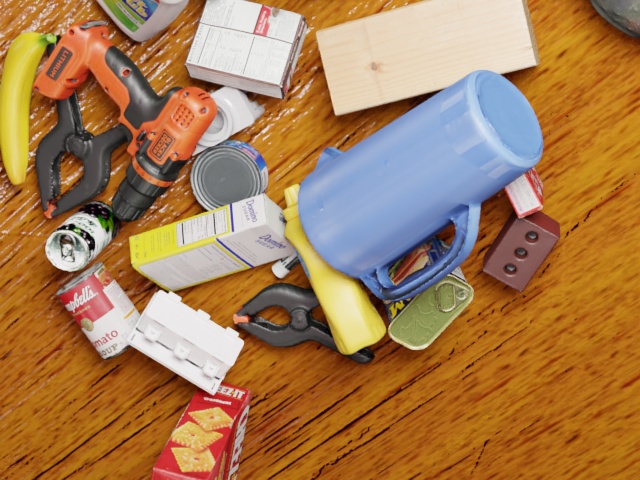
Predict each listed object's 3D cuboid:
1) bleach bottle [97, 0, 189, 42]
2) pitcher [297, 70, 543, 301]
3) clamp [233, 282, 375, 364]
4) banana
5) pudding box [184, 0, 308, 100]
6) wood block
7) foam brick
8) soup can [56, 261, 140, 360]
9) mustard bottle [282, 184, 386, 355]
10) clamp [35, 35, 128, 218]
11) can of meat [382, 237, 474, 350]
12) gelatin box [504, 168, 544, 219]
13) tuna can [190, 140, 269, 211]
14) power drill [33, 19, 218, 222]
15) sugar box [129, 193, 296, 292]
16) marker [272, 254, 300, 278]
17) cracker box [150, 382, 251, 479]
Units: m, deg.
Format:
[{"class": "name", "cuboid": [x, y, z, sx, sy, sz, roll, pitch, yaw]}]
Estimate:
[{"class": "bleach bottle", "cuboid": [-0.172, -0.267, 1.057, 0.068, 0.251, 0.102, -41, 100, -12]}, {"class": "pitcher", "cuboid": [0.105, -0.056, 1.073, 0.149, 0.145, 0.243, 41, 132, -18]}, {"class": "clamp", "cuboid": [-0.014, 0.098, 1.261, 0.172, 0.039, 0.120, -10, 97, 16]}, {"class": "banana", "cuboid": [-0.348, -0.162, 1.235, 0.037, 0.070, 0.198, -1, 125, -33]}, {"class": "pudding box", "cuboid": [-0.079, -0.208, 1.144, 0.113, 0.039, 0.090, 15, 78, 10]}, {"class": "wood block", "cuboid": [0.112, -0.197, 1.090, 0.206, 0.090, 0.091, -12, 97, 17]}, {"class": "foam brick", "cuboid": [0.220, 0.007, 1.166, 0.053, 0.051, 0.078, 29, 113, 1]}, {"class": "soup can", "cuboid": [-0.265, 0.087, 1.301, 0.069, 0.068, 0.102, -29, 101, 21]}, {"class": "mustard bottle", "cuboid": [0.008, 0.028, 1.175, 0.058, 0.096, 0.191, -25, 92, 7]}, {"class": "clamp", "cuboid": [-0.283, -0.123, 1.246, 0.164, 0.036, 0.210, 37, 112, 2]}, {"class": "can of meat", "cuboid": [0.114, 0.056, 1.185, 0.057, 0.084, 0.102, 29, 115, -25]}, {"class": "gelatin box", "cuboid": [0.206, -0.076, 1.128, 0.030, 0.073, 0.089, -26, 102, 20]}, {"class": "tuna can", "cuboid": [-0.103, -0.071, 1.223, 0.086, 0.033, 0.086, 4, 110, 12]}, {"class": "power drill", "cuboid": [-0.222, -0.134, 1.170, 0.187, 0.057, 0.185, 42, 116, 4]}, {"class": "sugar box", "cuboid": [-0.120, 0.005, 1.225, 0.176, 0.093, 0.048, -19, 61, 17]}, {"class": "marker", "cuboid": [-0.008, 0.002, 1.236, 0.121, 0.020, 0.020, -41, 96, 23]}, {"class": "cracker box", "cuboid": [-0.146, 0.287, 1.266, 0.072, 0.213, 0.164, 15, 112, 5]}]
